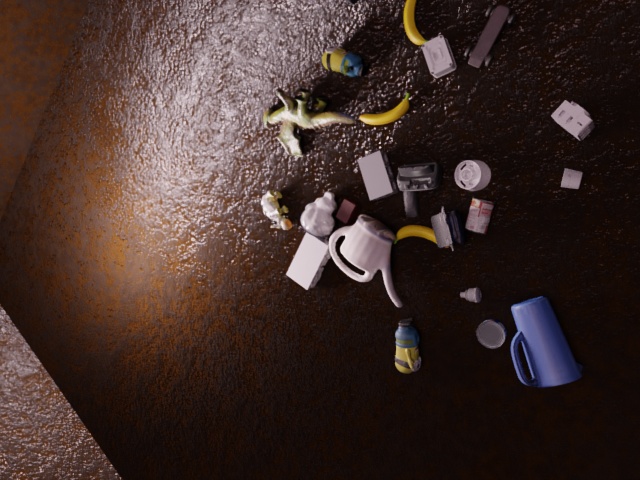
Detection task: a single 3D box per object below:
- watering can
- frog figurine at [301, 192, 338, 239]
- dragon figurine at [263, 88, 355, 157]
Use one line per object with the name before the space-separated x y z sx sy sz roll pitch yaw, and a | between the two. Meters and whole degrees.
watering can | 0.186 0.055 1.767 0.351 0.104 0.222 36 108 23
frog figurine | 0.006 -0.094 1.862 0.140 0.123 0.156 51 127 40
dragon figurine | -0.065 -0.424 1.926 0.414 0.123 0.238 33 124 27
